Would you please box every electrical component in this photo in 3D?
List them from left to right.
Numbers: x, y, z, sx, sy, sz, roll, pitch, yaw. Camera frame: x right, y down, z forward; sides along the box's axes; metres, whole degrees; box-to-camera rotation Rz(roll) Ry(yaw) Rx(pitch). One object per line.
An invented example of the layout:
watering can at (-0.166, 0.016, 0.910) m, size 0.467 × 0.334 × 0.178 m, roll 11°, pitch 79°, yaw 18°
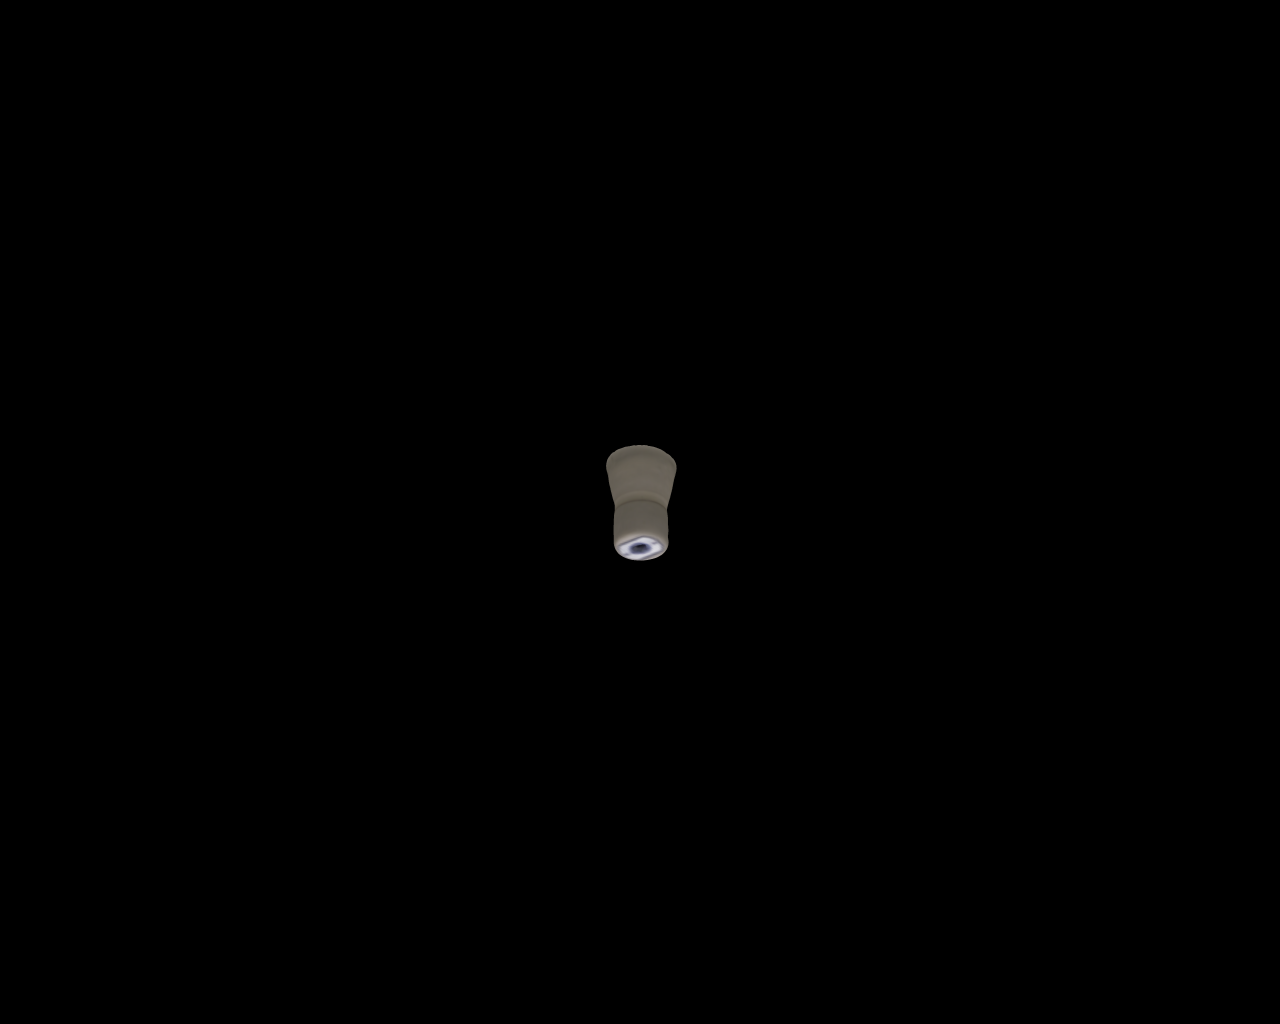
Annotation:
electrical component at (0.001, -0.003, 0.650) m, size 0.044 × 0.065 × 0.044 m, roll 0°, pitch -34°, yaw 0°
